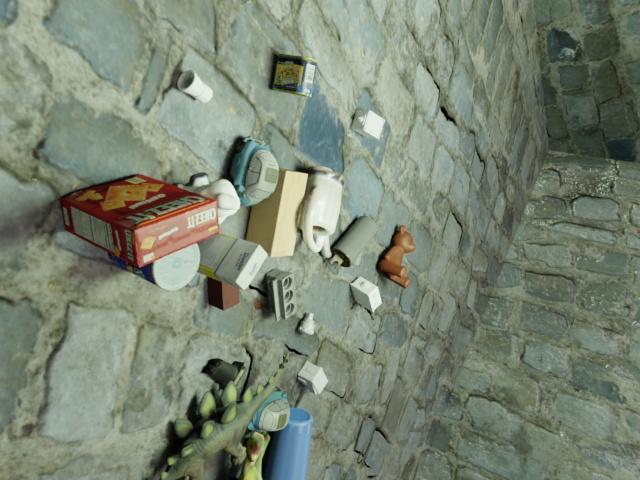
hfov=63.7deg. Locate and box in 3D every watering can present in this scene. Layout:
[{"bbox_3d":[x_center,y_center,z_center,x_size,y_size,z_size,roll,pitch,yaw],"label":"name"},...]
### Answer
[{"bbox_3d":[0.004,-0.071,1.403,0.344,0.104,0.226,53,47,-75],"label":"watering can"}]

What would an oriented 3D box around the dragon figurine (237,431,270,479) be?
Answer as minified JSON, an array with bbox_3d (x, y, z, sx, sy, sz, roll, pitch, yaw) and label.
[{"bbox_3d":[-0.176,0.657,1.414,0.400,0.122,0.248,94,14,-49],"label":"dragon figurine"}]

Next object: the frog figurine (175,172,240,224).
[{"bbox_3d":[-0.215,-0.069,1.038,0.138,0.160,0.121,-9,112,-53],"label":"frog figurine"}]
